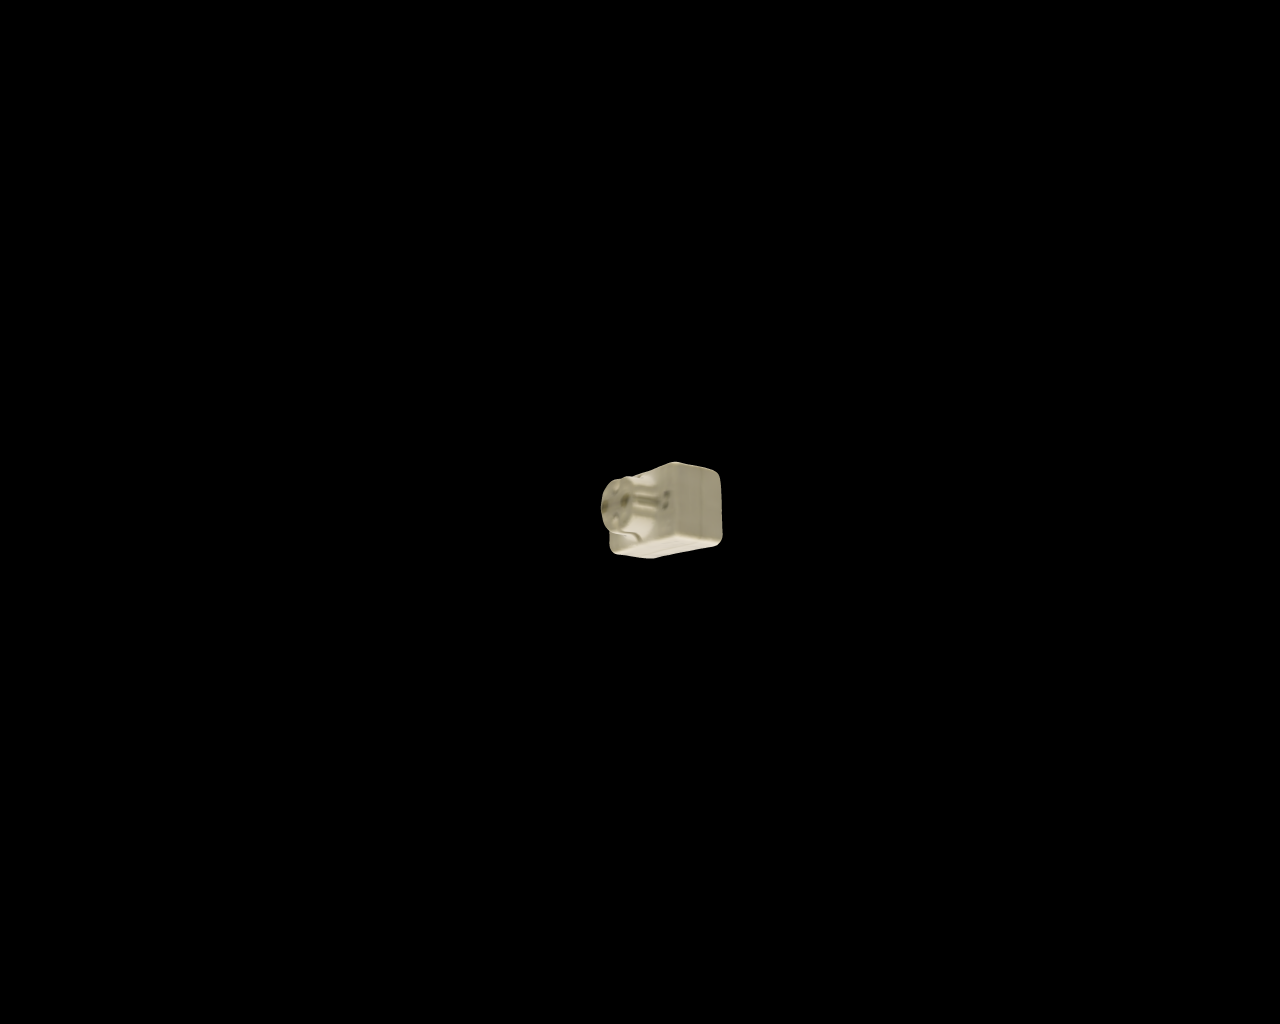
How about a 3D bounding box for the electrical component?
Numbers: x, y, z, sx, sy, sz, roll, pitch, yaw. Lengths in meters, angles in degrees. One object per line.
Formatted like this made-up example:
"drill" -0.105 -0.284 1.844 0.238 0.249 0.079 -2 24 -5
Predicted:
"electrical component" 0.001 -0.003 0.650 0.077 0.047 0.065 11 -17 -38
